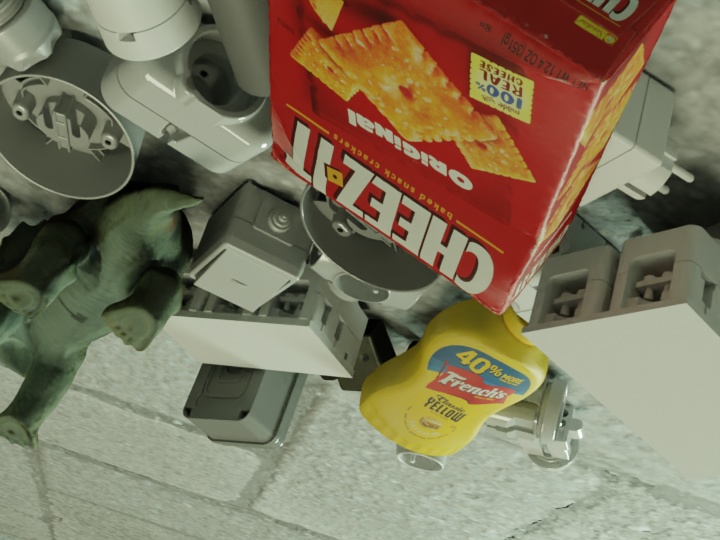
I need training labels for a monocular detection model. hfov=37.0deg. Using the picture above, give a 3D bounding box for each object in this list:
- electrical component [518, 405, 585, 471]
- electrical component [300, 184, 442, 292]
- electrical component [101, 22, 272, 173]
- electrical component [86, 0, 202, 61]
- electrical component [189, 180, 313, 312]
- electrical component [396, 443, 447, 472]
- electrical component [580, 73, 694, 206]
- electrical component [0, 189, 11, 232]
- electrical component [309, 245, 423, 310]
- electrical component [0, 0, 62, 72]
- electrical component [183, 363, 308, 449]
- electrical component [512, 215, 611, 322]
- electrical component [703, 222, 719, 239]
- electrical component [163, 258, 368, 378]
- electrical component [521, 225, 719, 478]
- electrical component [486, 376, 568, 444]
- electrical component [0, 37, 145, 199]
[{"bbox_3d":[0.171,0.150,0.966,0.066,0.048,0.055,4,144,24],"label":"electrical component"},{"bbox_3d":[0.012,-0.038,0.678,0.099,0.064,0.099,14,153,7],"label":"electrical component"},{"bbox_3d":[-0.092,-0.105,0.624,0.095,0.053,0.059,32,150,-27],"label":"electrical component"},{"bbox_3d":[-0.116,-0.145,0.561,0.055,0.055,0.047,8,149,18],"label":"electrical component"},{"bbox_3d":[-0.076,-0.016,0.777,0.062,0.061,0.096,27,152,-18],"label":"electrical component"},{"bbox_3d":[0.052,0.129,0.960,0.043,0.077,0.079,-10,142,43],"label":"electrical component"},{"bbox_3d":[0.142,-0.063,0.572,0.077,0.047,0.066,28,152,-18],"label":"electrical component"},{"bbox_3d":[-0.340,-0.054,0.880,0.077,0.043,0.079,-8,144,41],"label":"electrical component"},{"bbox_3d":[0.000,0.000,0.781,0.077,0.044,0.079,25,153,-15],"label":"electrical component"},{"bbox_3d":[-0.206,-0.149,0.620,0.043,0.043,0.062,1,148,29],"label":"electrical component"},{"bbox_3d":[-0.094,0.096,0.945,0.078,0.113,0.057,-2,144,34],"label":"electrical component"},{"bbox_3d":[0.135,0.007,0.707,0.089,0.050,0.056,36,148,-32],"label":"electrical component"},{"bbox_3d":[0.207,-0.007,0.649,0.044,0.044,0.065,34,144,-30],"label":"electrical component"},{"bbox_3d":[-0.080,0.034,0.875,0.150,0.061,0.089,3,150,27],"label":"electrical component"},{"bbox_3d":[0.199,0.053,0.640,0.105,0.060,0.186,-15,136,45],"label":"electrical component"},{"bbox_3d":[0.140,0.113,0.901,0.057,0.058,0.078,12,153,16],"label":"electrical component"},{"bbox_3d":[-0.183,-0.097,0.680,0.099,0.064,0.099,14,153,7],"label":"electrical component"}]
